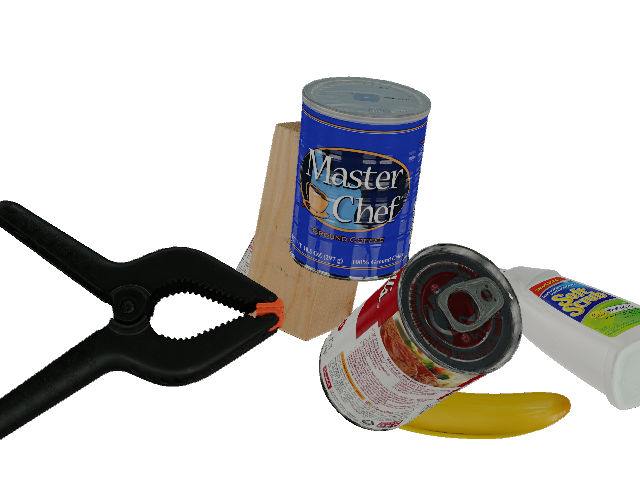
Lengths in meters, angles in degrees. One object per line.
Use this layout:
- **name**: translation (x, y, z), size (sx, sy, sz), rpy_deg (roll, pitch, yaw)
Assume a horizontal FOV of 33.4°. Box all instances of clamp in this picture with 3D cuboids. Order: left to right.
- **clamp**: translation (-0.131, 0.040, 0.706), size (0.210, 0.164, 0.036), rpy_deg (-7, -21, -4)

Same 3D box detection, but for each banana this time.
- **banana**: translation (0.112, 0.135, 0.882), size (0.198, 0.037, 0.069), rpy_deg (8, 31, 3)

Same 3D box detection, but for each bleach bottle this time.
- **bleach bottle**: translation (0.240, 0.079, 1.043), size (0.102, 0.068, 0.251), rpy_deg (-16, 22, -24)

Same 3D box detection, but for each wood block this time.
- **wood block**: translation (-0.007, -0.014, 1.116), size (0.090, 0.206, 0.090), rpy_deg (21, 20, 28)

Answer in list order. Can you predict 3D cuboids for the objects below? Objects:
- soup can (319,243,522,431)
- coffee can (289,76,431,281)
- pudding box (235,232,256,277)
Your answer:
- **soup can**: translation (0.049, 0.053, 0.552), size (0.068, 0.068, 0.102), rpy_deg (0, -25, -25)
- **coffee can**: translation (0.030, -0.052, 0.871), size (0.103, 0.140, 0.103), rpy_deg (5, 25, -2)
- **pudding box**: translation (-0.054, 0.009, 1.304), size (0.039, 0.090, 0.113), rpy_deg (35, 31, 9)
